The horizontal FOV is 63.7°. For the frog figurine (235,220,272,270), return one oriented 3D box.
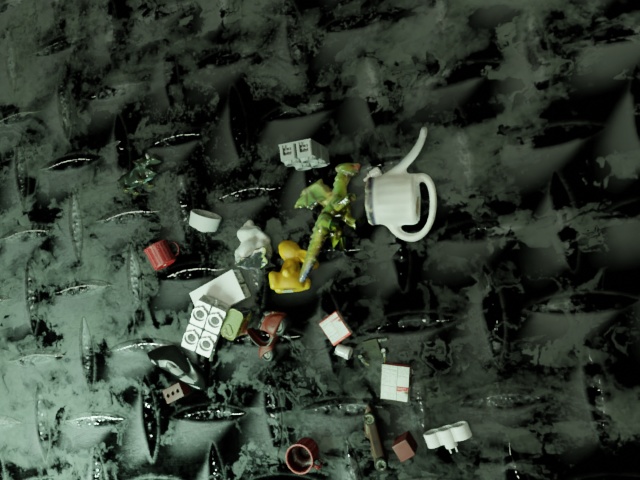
[{"bbox_3d":[-0.233,0.019,1.759,0.136,0.121,0.163,-42,41,21],"label":"frog figurine"}]

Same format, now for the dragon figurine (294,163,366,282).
[{"bbox_3d":[0.005,-0.084,1.665,0.410,0.120,0.247,-50,45,2],"label":"dragon figurine"}]

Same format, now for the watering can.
[{"bbox_3d":[0.245,-0.168,1.593,0.224,0.104,0.348,-2,90,19],"label":"watering can"}]
